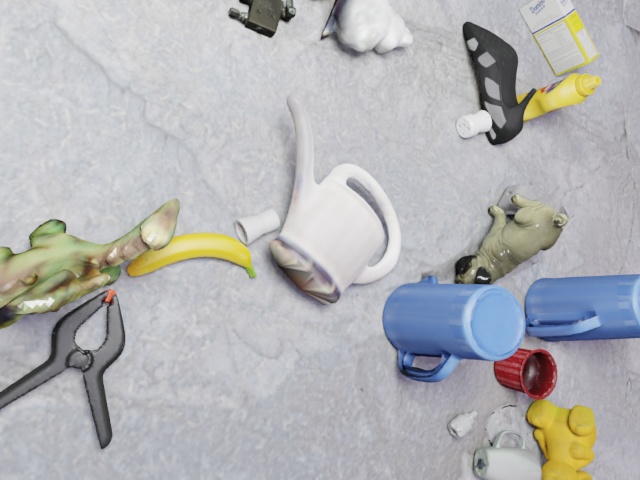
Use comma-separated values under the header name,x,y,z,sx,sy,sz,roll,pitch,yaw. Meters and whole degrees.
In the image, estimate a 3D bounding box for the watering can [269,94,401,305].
name,x,y,z,sx,sy,sz,roll,pitch,yaw
watering can,0.003,-0.042,0.828,0.343,0.104,0.227,48,69,-25

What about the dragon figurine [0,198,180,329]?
name,x,y,z,sx,sy,sz,roll,pitch,yaw
dragon figurine,-0.351,0.054,0.601,0.415,0.242,0.121,-30,104,-25

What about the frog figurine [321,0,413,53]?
name,x,y,z,sx,sy,sz,roll,pitch,yaw
frog figurine,0.099,-0.388,0.912,0.159,0.120,0.140,21,58,-10
